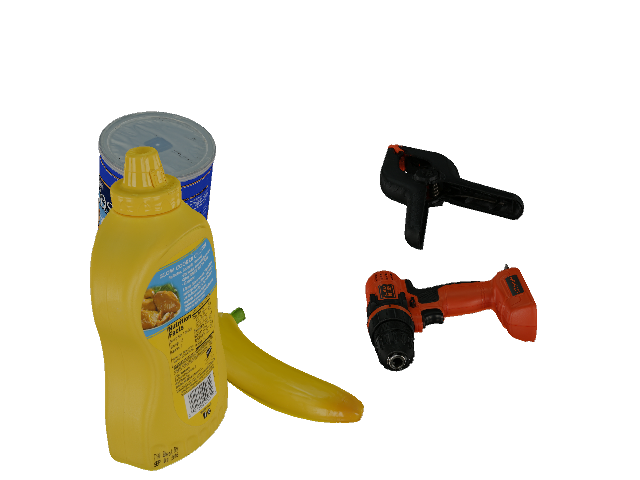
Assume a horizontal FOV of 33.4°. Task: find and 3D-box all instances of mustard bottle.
[{"bbox_3d":[-0.099,0.036,0.648,0.058,0.192,0.096,11,27,26],"label":"mustard bottle"}]

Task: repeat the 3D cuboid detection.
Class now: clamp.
[{"bbox_3d":[0.119,-0.051,1.049,0.120,0.039,0.171,-7,34,-12],"label":"clamp"}]

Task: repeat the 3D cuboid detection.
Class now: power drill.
[{"bbox_3d":[0.145,0.085,1.208,0.187,0.057,0.184,-3,27,-1],"label":"power drill"}]

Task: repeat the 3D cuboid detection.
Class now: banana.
[{"bbox_3d":[-0.046,0.098,0.862,0.069,0.037,0.198,-19,32,-28],"label":"banana"}]

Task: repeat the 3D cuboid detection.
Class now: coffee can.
[{"bbox_3d":[-0.153,-0.032,0.980,0.102,0.140,0.103,7,39,-5],"label":"coffee can"}]
